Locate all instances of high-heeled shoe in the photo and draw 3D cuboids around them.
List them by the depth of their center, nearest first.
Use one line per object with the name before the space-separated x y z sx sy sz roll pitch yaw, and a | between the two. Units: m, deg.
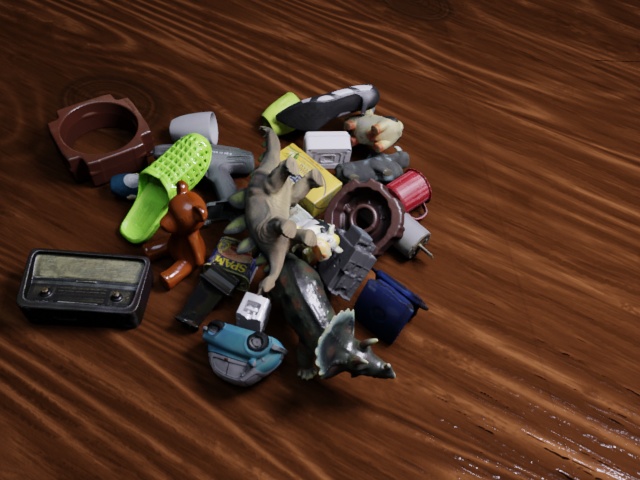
high-heeled shoe | 0.021 -0.339 1.321 0.249 0.086 0.145 1 43 10

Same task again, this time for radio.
radio | -0.451 0.095 1.040 0.230 0.073 0.131 4 55 -5

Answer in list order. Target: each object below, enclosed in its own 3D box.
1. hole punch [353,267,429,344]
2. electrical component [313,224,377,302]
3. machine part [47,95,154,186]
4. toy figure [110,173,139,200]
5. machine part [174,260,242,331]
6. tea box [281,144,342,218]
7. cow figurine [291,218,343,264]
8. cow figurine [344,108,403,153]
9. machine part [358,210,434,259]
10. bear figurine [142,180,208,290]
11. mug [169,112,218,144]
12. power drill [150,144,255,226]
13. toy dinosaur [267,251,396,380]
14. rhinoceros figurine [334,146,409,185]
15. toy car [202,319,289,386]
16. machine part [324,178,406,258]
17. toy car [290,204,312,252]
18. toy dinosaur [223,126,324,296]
hole punch | 0.131 0.132 1.070 0.142 0.115 0.092 39 68 19
electrical component | 0.053 0.039 1.089 0.058 0.134 0.115 26 11 -30
machine part | -0.507 -0.234 1.255 0.201 0.087 0.202 -27 61 -24
toy figure | -0.388 -0.117 1.209 0.154 0.058 0.064 3 90 -7
machine part | -0.221 0.114 1.050 0.084 0.039 0.139 39 80 -1
tea box | -0.042 -0.138 1.259 0.170 0.068 0.098 40 59 18
cow figurine | -0.001 -0.001 1.077 0.098 0.068 0.167 -22 22 -21
cow figurine | 0.127 -0.280 1.337 0.127 0.085 0.195 -26 29 -27
machine part | 0.163 -0.039 1.211 0.079 0.079 0.243 -36 66 -27
bear figurine | -0.282 -0.011 1.062 0.132 0.195 0.120 -30 67 -24
mug | -0.310 -0.257 1.306 0.107 0.080 0.109 -2 60 6
power drill | -0.253 -0.133 1.214 0.232 0.086 0.207 -4 51 -24
toy dinosaur | -0.025 0.116 1.010 0.131 0.192 0.405 -23 62 -23
rhinoceros figurine | 0.130 -0.168 1.304 0.190 0.073 0.112 -15 45 -12
toy car | -0.146 0.213 0.984 0.162 0.109 0.103 13 72 12
machine part | 0.098 -0.044 1.167 0.180 0.056 0.179 -3 84 24
toy car | -0.074 -0.060 1.197 0.073 0.056 0.202 -31 72 -25
toy dinosaur | -0.100 -0.087 1.076 0.105 0.199 0.471 38 42 -37
